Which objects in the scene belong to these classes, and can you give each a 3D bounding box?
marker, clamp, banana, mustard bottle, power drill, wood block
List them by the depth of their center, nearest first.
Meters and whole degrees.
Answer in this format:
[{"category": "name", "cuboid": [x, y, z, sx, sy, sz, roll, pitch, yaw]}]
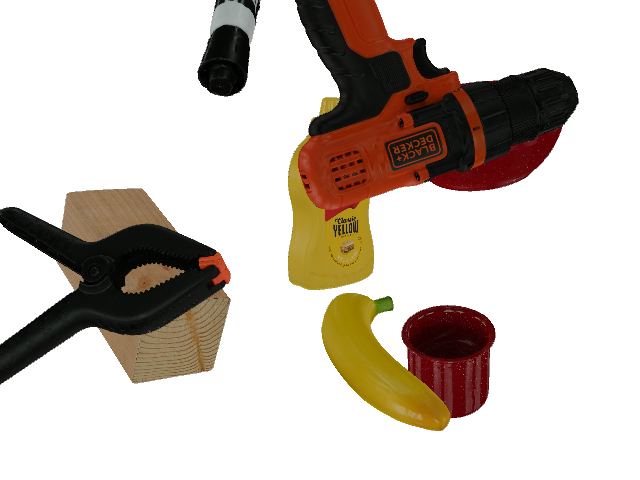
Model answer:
[{"category": "marker", "cuboid": [-0.033, -0.102, 0.438, 0.020, 0.121, 0.020, 3, -42, 2]}, {"category": "power drill", "cuboid": [0.055, -0.128, 0.652, 0.184, 0.187, 0.057, -20, 8, -11]}, {"category": "banana", "cuboid": [0.039, 0.080, 0.786, 0.069, 0.037, 0.198, -6, 24, -6]}, {"category": "clamp", "cuboid": [-0.176, 0.025, 0.839, 0.210, 0.164, 0.036, -13, -34, 6]}, {"category": "wood block", "cuboid": [-0.182, 0.038, 1.070, 0.090, 0.091, 0.206, -5, 35, -34]}, {"category": "mustard bottle", "cuboid": [0.011, -0.050, 1.094, 0.096, 0.192, 0.058, -11, 18, -35]}]

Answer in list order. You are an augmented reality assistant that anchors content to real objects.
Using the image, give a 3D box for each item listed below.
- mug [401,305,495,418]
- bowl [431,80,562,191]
[{"category": "mug", "cuboid": [0.137, 0.119, 1.089, 0.093, 0.081, 0.117, 19, 40, 33]}, {"category": "bowl", "cuboid": [0.133, -0.085, 0.903, 0.162, 0.055, 0.162, -8, 25, 4]}]
